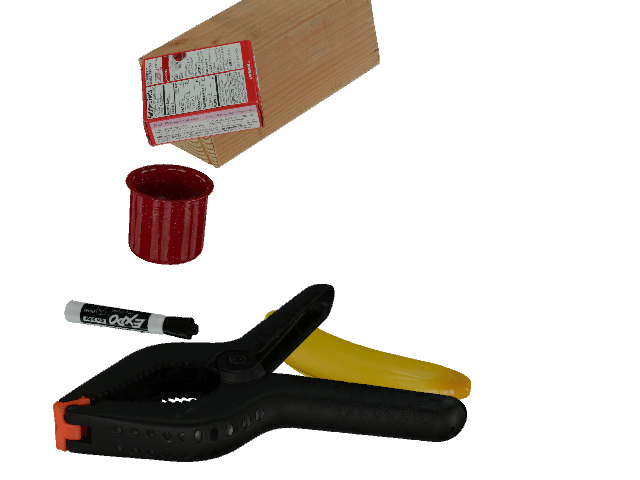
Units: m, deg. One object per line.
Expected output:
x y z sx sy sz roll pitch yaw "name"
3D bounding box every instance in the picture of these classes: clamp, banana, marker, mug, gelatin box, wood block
-0.046 0.077 0.600 0.209 0.036 0.165 -7 25 -19 "clamp"
0.019 0.086 0.815 0.198 0.037 0.069 22 39 40 "banana"
-0.162 0.069 0.918 0.121 0.020 0.020 7 2 16 "marker"
-0.168 -0.032 1.158 0.093 0.081 0.117 -3 29 -20 "mug"
-0.091 -0.112 0.812 0.089 0.073 0.030 -11 -40 1 "gelatin box"
-0.052 -0.167 0.993 0.205 0.091 0.090 -36 44 -27 "wood block"
